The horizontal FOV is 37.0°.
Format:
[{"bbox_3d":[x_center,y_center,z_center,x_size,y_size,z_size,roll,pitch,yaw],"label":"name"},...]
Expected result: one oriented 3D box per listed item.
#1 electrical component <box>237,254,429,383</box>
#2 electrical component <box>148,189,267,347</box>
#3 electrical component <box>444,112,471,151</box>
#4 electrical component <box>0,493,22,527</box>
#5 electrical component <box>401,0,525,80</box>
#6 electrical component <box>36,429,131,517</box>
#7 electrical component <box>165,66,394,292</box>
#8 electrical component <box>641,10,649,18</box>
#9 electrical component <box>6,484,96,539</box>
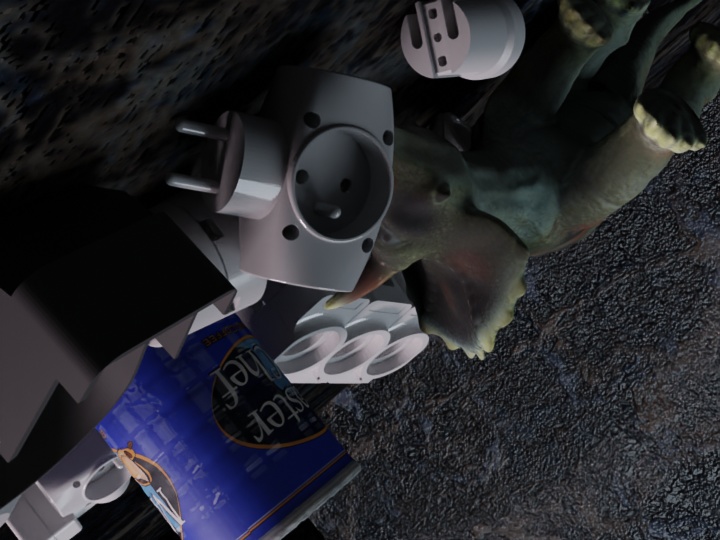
[{"bbox_3d":[-0.018,0.031,0.716,0.089,0.061,0.150,-42,154,23],"label":"electrical component"},{"bbox_3d":[-0.073,-0.001,0.432,0.047,0.055,0.055,-30,169,-36],"label":"electrical component"},{"bbox_3d":[0.045,-0.067,0.705,0.065,0.044,0.044,-37,175,23],"label":"electrical component"},{"bbox_3d":[-0.199,0.109,0.483,0.080,0.051,0.080,-39,173,-5],"label":"electrical component"},{"bbox_3d":[0.044,-0.102,0.468,0.040,0.040,0.046,-44,166,35],"label":"electrical component"},{"bbox_3d":[-0.179,0.135,0.736,0.077,0.044,0.079,-37,152,-21],"label":"electrical component"},{"bbox_3d":[-0.032,-0.036,0.391,0.079,0.077,0.044,9,-176,-31],"label":"electrical component"},{"bbox_3d":[0.177,-0.168,0.772,0.061,0.035,0.035,-41,174,31],"label":"electrical component"},{"bbox_3d":[-0.218,0.167,0.784,0.076,0.047,0.083,-37,173,-19],"label":"electrical component"}]
